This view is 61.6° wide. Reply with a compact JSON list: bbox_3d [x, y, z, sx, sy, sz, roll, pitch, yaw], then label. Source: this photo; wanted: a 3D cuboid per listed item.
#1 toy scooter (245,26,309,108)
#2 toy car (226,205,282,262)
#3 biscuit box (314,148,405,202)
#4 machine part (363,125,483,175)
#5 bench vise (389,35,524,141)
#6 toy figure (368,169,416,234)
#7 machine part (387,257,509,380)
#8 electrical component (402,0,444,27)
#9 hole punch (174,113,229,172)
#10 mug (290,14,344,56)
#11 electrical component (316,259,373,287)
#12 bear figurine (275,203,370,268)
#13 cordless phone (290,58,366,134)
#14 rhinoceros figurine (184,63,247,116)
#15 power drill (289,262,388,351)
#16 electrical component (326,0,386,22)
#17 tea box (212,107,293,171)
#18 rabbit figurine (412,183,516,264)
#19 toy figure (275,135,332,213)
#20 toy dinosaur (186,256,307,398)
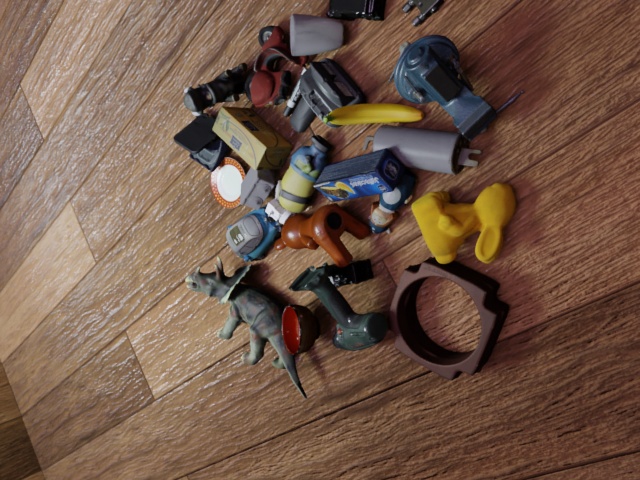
[{"bbox_3d":[-0.092,-0.378,1.203,0.135,0.075,0.183,24,109,25],"label":"toy scooter"},{"bbox_3d":[-0.170,-0.011,1.305,0.161,0.103,0.109,-37,76,37],"label":"toy car"},{"bbox_3d":[0.075,-0.125,1.079,0.059,0.063,0.203,42,155,-26],"label":"biscuit box"},{"bbox_3d":[0.189,-0.174,1.022,0.244,0.079,0.079,16,107,35],"label":"machine part"},{"bbox_3d":[0.210,-0.283,0.951,0.128,0.223,0.241,-55,36,25],"label":"bench vise"},{"bbox_3d":[0.139,-0.074,1.090,0.064,0.058,0.154,50,126,38],"label":"toy figure"},{"bbox_3d":[0.242,0.146,1.032,0.202,0.087,0.200,27,113,32],"label":"machine part"},{"bbox_3d":[0.199,-0.450,1.002,0.094,0.021,0.063,-40,74,34],"label":"electrical component"},{"bbox_3d":[-0.288,-0.247,1.365,0.116,0.092,0.142,-46,51,-13],"label":"hole punch"},{"bbox_3d":[-0.007,-0.422,1.119,0.107,0.109,0.080,-1,98,-6],"label":"mug"},{"bbox_3d":[0.047,0.074,1.172,0.119,0.075,0.047,-12,90,34],"label":"electrical component"},{"bbox_3d":[-0.005,-0.007,1.181,0.132,0.120,0.196,42,150,-14],"label":"bear figurine"},{"bbox_3d":[0.000,-0.279,1.157,0.147,0.089,0.184,54,135,18],"label":"cordless phone"},{"bbox_3d":[-0.235,-0.348,1.241,0.112,0.190,0.073,-2,119,34],"label":"rhinoceros figurine"},{"bbox_3d":[0.029,0.151,1.124,0.207,0.086,0.232,54,154,-7],"label":"power drill"},{"bbox_3d":[0.076,-0.506,1.063,0.115,0.058,0.134,14,106,33],"label":"electrical component"},{"bbox_3d":[-0.159,-0.239,1.260,0.170,0.098,0.068,44,121,21],"label":"tea box"},{"bbox_3d":[0.271,-0.036,0.964,0.173,0.122,0.162,-25,75,18],"label":"rabbit figurine"},{"bbox_3d":[-0.035,-0.142,1.192,0.089,0.082,0.180,52,119,28],"label":"toy figure"},{"bbox_3d":[-0.145,0.192,1.318,0.405,0.131,0.192,32,116,22],"label":"toy dinosaur"}]
